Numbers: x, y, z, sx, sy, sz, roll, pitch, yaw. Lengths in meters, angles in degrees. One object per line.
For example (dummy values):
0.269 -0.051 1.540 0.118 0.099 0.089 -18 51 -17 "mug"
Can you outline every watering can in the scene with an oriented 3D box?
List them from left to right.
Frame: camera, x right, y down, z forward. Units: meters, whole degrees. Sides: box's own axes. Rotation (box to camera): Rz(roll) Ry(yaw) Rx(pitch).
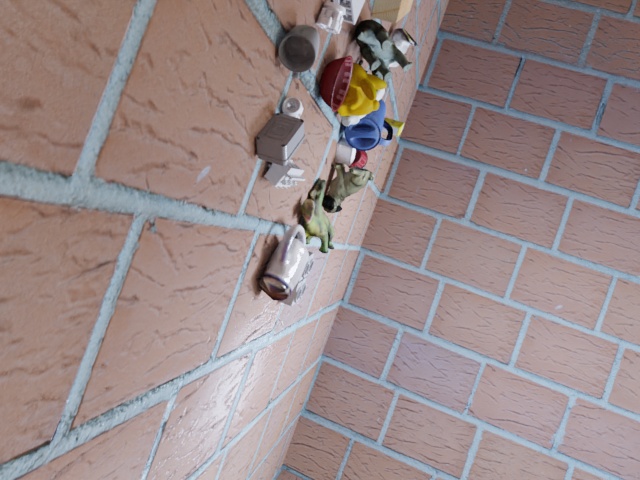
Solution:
-0.096 0.089 1.593 0.340 0.104 0.228 87 26 -63 "watering can"

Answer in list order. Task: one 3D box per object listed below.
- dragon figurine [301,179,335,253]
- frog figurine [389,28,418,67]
0.005 -0.091 1.805 0.414 0.122 0.240 -36 136 -72 "dragon figurine"
0.305 -0.781 2.108 0.157 0.122 0.140 -36 -166 25 "frog figurine"
